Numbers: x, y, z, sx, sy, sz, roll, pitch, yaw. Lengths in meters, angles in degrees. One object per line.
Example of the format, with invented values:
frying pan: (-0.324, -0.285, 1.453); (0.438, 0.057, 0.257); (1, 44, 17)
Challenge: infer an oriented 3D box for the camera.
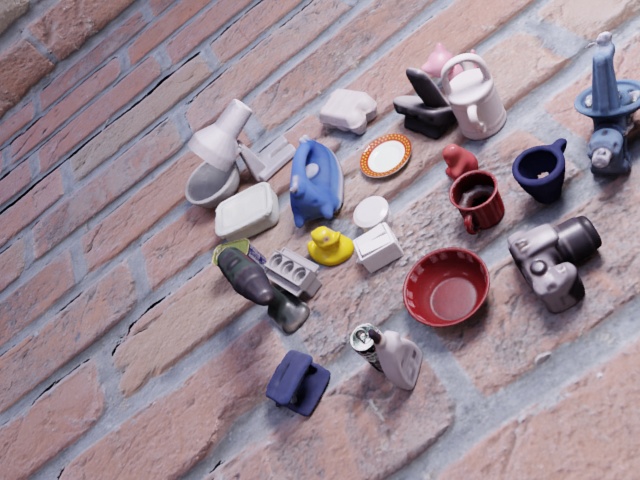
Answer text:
camera: (0.398, 0.023, 0.952); (0.136, 0.101, 0.143); (-30, 46, 11)

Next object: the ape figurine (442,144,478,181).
ape figurine: (0.279, -0.164, 1.176); (0.076, 0.092, 0.078); (-7, 55, 30)

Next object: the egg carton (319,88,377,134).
egg carton: (0.071, -0.326, 1.452); (0.149, 0.070, 0.107); (21, 71, 42)

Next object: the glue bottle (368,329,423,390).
glue bottle: (0.121, 0.189, 0.962); (0.037, 0.174, 0.078); (4, 61, 36)

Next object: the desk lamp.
desk lamp: (-0.203, -0.246, 1.474); (0.203, 0.214, 0.117); (-42, 45, 0)

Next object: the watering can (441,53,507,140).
watering can: (0.311, -0.314, 1.194); (0.101, 0.195, 0.172); (-31, 46, 11)

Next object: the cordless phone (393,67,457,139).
cordless phone: (0.218, -0.325, 1.271); (0.147, 0.186, 0.094); (27, 75, 43)

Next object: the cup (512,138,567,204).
cup: (0.416, -0.122, 1.051); (0.118, 0.095, 0.091); (-47, 45, -5)

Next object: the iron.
iron: (-0.023, -0.163, 1.343); (0.118, 0.142, 0.258); (-15, 51, 24)

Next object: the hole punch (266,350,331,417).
hole punch: (-0.053, 0.265, 1.080); (0.100, 0.091, 0.109); (14, 67, 40)

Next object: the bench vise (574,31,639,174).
bench vise: (0.506, -0.231, 0.984); (0.121, 0.220, 0.207); (-14, 51, 25)

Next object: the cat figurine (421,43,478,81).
cat figurine: (0.304, -0.404, 1.320); (0.127, 0.118, 0.067); (-6, 55, 31)

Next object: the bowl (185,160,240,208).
bowl: (-0.277, -0.146, 1.548); (0.167, 0.075, 0.167); (-18, 50, 22)

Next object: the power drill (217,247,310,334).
power drill: (-0.112, 0.104, 1.156); (0.076, 0.209, 0.228); (-48, 45, -6)

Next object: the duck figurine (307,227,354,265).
duck figurine: (0.011, 0.004, 1.235); (0.104, 0.086, 0.077); (-5, 56, 31)
